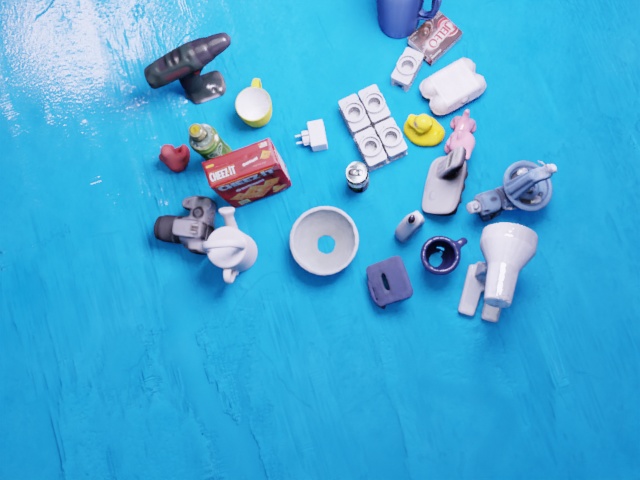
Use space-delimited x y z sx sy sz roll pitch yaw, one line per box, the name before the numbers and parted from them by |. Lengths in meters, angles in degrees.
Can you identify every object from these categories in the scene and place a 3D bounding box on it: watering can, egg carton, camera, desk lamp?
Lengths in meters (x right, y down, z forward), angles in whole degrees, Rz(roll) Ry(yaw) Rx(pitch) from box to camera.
watering can | -0.220 0.011 1.355 0.101 0.194 0.173 -23 80 2
egg carton | 0.330 -0.379 1.421 0.150 0.069 0.107 -31 80 1
camera | -0.338 -0.042 1.421 0.136 0.101 0.143 6 82 7
desk lamp | 0.396 0.077 1.276 0.118 0.213 0.203 15 83 8

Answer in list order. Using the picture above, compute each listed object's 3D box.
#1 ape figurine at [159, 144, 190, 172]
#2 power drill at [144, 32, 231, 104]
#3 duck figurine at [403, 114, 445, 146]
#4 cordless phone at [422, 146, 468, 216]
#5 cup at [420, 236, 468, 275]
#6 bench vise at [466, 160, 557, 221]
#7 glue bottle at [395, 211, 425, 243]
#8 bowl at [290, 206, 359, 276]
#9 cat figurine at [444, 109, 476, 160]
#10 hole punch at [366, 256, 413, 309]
ape figurine | -0.375 -0.216 1.454 0.077 0.092 0.076 -1 82 6
power drill | -0.306 -0.421 1.418 0.229 0.208 0.075 -21 80 2
duck figurine | 0.257 -0.278 1.405 0.104 0.086 0.077 24 85 9
cordless phone | 0.297 -0.137 1.331 0.094 0.185 0.148 11 83 7
cup | 0.291 0.033 1.352 0.118 0.095 0.091 -32 80 0
bench vise | 0.445 -0.103 1.294 0.207 0.220 0.121 -39 80 -1
glue bottle | 0.211 -0.038 1.331 0.078 0.173 0.037 -42 80 -1
bowl | 0.013 0.005 1.394 0.167 0.075 0.167 -1 82 6
cat figurine | 0.342 -0.251 1.377 0.067 0.118 0.128 12 83 8
hole punch | 0.163 0.101 1.357 0.101 0.091 0.108 -19 80 3
